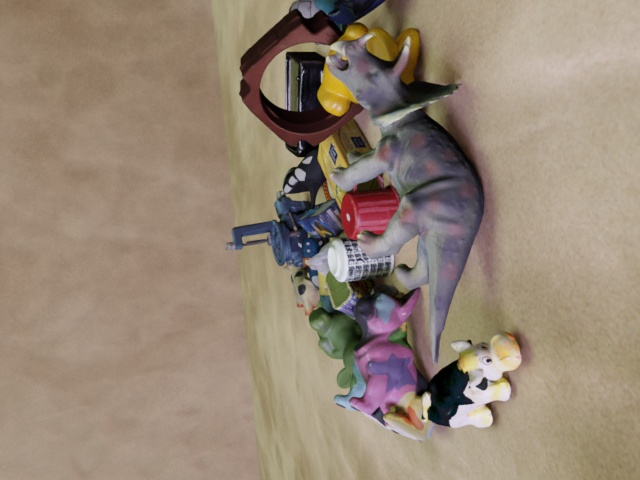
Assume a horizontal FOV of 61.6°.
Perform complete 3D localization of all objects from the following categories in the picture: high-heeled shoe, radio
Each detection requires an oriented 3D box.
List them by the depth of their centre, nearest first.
[{"bbox_3d":[-0.032,-0.308,1.236,0.131,0.073,0.229,-126,33,-60],"label":"radio"},{"bbox_3d":[-0.037,-0.171,1.239,0.249,0.086,0.145,-123,32,-57],"label":"high-heeled shoe"}]

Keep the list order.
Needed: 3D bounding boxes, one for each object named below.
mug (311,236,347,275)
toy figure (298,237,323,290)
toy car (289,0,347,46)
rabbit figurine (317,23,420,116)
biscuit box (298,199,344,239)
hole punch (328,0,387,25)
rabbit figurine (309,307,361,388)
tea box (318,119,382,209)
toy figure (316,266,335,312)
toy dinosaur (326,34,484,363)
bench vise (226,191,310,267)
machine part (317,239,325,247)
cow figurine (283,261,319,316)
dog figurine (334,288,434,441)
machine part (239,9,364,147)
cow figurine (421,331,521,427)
[{"bbox_3d":[0.043,0.028,1.072,0.107,0.109,0.081,-36,56,56],"label":"mug"},{"bbox_3d":[-0.005,0.058,1.247,0.058,0.064,0.154,61,176,49],"label":"toy figure"},{"bbox_3d":[-0.011,-0.443,1.065,0.162,0.103,0.109,-136,43,-62],"label":"toy car"},{"bbox_3d":[0.096,-0.242,0.814,0.173,0.122,0.162,55,141,32],"label":"rabbit figurine"},{"bbox_3d":[0.010,-0.043,1.183,0.062,0.059,0.203,49,168,-9],"label":"biscuit box"},{"bbox_3d":[0.065,-0.376,0.799,0.116,0.142,0.092,49,173,35],"label":"hole punch"},{"bbox_3d":[0.057,0.217,1.057,0.170,0.121,0.158,-129,29,-64],"label":"rabbit figurine"},{"bbox_3d":[0.053,-0.145,1.022,0.170,0.068,0.098,-111,21,-43],"label":"tea box"},{"bbox_3d":[0.031,0.108,1.175,0.089,0.082,0.180,-179,81,-72],"label":"toy figure"},{"bbox_3d":[0.133,-0.067,0.683,0.192,0.131,0.405,-33,77,32],"label":"toy dinosaur"},{"bbox_3d":[-0.125,-0.025,1.371,0.129,0.241,0.223,132,125,-68],"label":"bench vise"},{"bbox_3d":[-0.003,-0.004,1.320,0.084,0.039,0.138,176,84,-79],"label":"machine part"},{"bbox_3d":[-0.038,0.112,1.408,0.195,0.085,0.127,-153,52,-74],"label":"cow figurine"},{"bbox_3d":[0.125,0.187,0.867,0.219,0.191,0.108,-65,5,-16],"label":"dog figurine"},{"bbox_3d":[-0.026,-0.281,0.946,0.201,0.201,0.087,-36,39,20],"label":"machine part"},{"bbox_3d":[0.179,0.171,0.664,0.068,0.098,0.167,-104,16,-45],"label":"cow figurine"}]
